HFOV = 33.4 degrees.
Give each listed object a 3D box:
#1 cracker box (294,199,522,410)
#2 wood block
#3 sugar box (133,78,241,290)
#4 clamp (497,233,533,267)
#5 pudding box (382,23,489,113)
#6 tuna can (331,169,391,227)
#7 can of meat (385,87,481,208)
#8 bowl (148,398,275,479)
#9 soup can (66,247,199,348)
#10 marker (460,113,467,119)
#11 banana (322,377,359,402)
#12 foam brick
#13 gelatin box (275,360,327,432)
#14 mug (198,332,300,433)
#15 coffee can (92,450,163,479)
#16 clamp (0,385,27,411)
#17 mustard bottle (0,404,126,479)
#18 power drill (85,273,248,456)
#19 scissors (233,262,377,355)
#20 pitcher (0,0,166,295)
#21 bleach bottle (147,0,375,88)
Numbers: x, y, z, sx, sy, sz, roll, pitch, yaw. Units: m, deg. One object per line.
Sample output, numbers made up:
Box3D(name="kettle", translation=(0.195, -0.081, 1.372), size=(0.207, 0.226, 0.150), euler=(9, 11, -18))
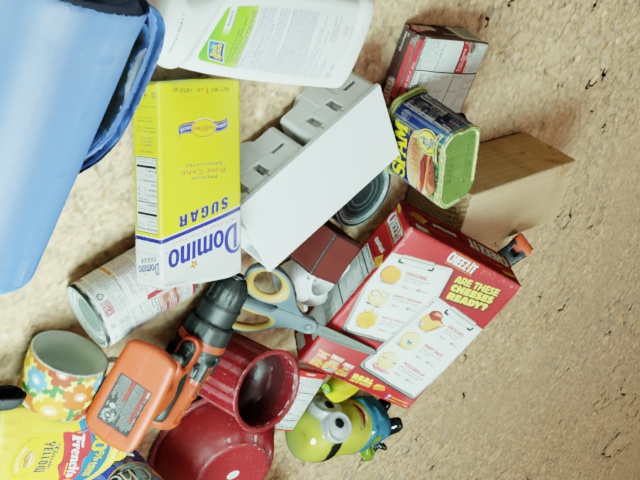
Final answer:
Box3D(name="cracker box", translation=(0.096, 0.078, 1.223), size=(0.164, 0.072, 0.214), euler=(27, 115, -25))
Box3D(name="wood block", translation=(0.207, -0.059, 1.305), size=(0.205, 0.090, 0.091), euler=(-19, 133, -40))
Box3D(name="sugar box", translation=(-0.114, -0.051, 0.928), size=(0.093, 0.048, 0.176), euler=(-11, 103, -44))
Box3D(name="clamp", translation=(0.205, 0.047, 1.372), size=(0.164, 0.036, 0.210), euler=(-33, 173, -21))
Box3D(name="pudding box", translation=(0.122, -0.182, 1.145), size=(0.113, 0.039, 0.090), euler=(-5, 126, -44))
Box3D(name="tuna can", translation=(0.037, -0.058, 1.160), size=(0.086, 0.034, 0.086), euler=(-29, 139, -30))
Box3D(name="can of meat", translation=(0.117, -0.094, 1.111), size=(0.057, 0.084, 0.102), euler=(-29, 140, -28))
Box3D(name="bowl", translation=(-0.111, 0.252, 1.211), size=(0.161, 0.055, 0.162), euler=(-17, 126, -25))
Box3D(name="soup can", translation=(-0.171, 0.045, 0.979), size=(0.102, 0.069, 0.068), euler=(-33, 141, -26))
Box3D(name="marker", translation=(0.126, -0.128, 1.213), size=(0.120, 0.020, 0.020), euler=(-17, 132, -40))
Box3D(name="banana", translation=(0.067, 0.148, 1.355), size=(0.197, 0.037, 0.070), euler=(-41, 173, -31))
Box3D(name="foam brick", translation=(-0.007, 0.001, 1.122), size=(0.052, 0.078, 0.051), euler=(23, 103, -53))
Box3D(name="gelatin box", translation=(-0.041, 0.187, 1.286), size=(0.073, 0.030, 0.089), euler=(19, 106, -55))
Box3D(name="mug", translation=(-0.074, 0.152, 1.156), size=(0.117, 0.082, 0.093), euler=(22, 89, -47))
Box3D(name="coffee can", translation=(-0.195, 0.285, 1.097), size=(0.102, 0.140, 0.103), euler=(-30, 139, -30))
Box3D(name="clamp", translation=(-0.333, 0.116, 0.878), size=(0.171, 0.039, 0.120), euler=(-22, 118, -30))
Box3D(name="mustard bottle", translation=(-0.251, 0.195, 1.027), size=(0.191, 0.058, 0.096), euler=(11, 105, -53))
Box3D(name="power drill", translation=(-0.141, 0.119, 1.030), size=(0.184, 0.057, 0.187), euler=(-62, 170, 11))
Box3D(name="scissors", translation=(-0.014, 0.075, 1.146), size=(0.201, 0.016, 0.096), euler=(11, 122, -20))
Box3D(name="pitcher", translation=(-0.215, -0.085, 0.768), size=(0.149, 0.145, 0.243), euler=(21, 113, -10))
Box3D(name="bleach bottle", translation=(-0.068, -0.188, 0.902), size=(0.250, 0.068, 0.103), euler=(-1, 120, -46))
